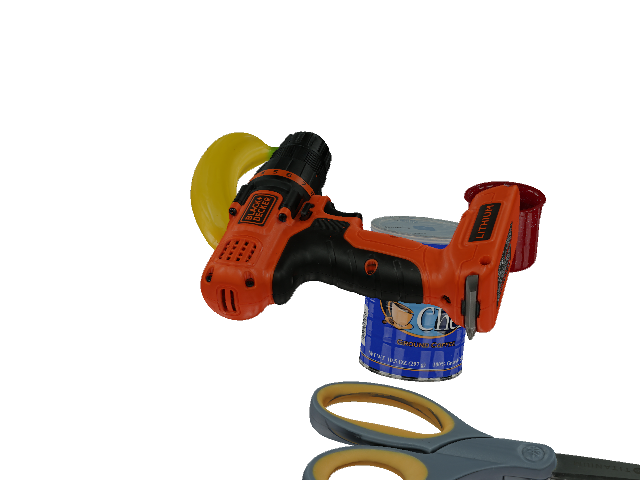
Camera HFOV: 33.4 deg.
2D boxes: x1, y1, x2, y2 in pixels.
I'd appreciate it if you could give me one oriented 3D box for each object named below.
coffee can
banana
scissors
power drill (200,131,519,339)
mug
[{"bbox_3d":[0.094,0.054,1.036,0.103,0.140,0.103,5,11,-1],"label":"coffee can"},{"bbox_3d":[-0.073,-0.046,0.887,0.069,0.037,0.197,11,33,4],"label":"banana"},{"bbox_3d":[0.080,0.107,0.467,0.202,0.016,0.096,14,32,23],"label":"scissors"},{"bbox_3d":[0.033,-0.008,0.704,0.188,0.057,0.184,6,40,16],"label":"power drill"},{"bbox_3d":[0.221,-0.018,1.252,0.093,0.081,0.117,21,33,38],"label":"mug"}]
